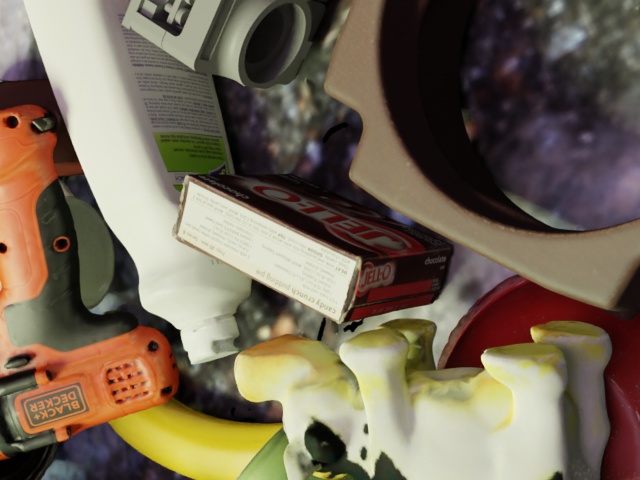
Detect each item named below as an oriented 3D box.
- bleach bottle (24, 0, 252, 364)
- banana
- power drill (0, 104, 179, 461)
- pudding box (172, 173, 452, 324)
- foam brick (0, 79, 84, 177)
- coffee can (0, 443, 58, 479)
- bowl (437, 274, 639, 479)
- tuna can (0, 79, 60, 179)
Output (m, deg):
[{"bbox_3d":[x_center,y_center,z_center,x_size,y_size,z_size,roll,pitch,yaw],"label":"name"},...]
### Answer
[{"bbox_3d":[-0.096,-0.055,0.588,0.068,0.102,0.251,-23,79,37],"label":"bleach bottle"},{"bbox_3d":[-0.069,0.104,0.616,0.198,0.037,0.070,21,103,31],"label":"banana"},{"bbox_3d":[-0.188,0.030,0.587,0.184,0.057,0.187,-17,102,-3],"label":"power drill"},{"bbox_3d":[-0.003,0.001,0.538,0.114,0.089,0.039,23,105,31],"label":"pudding box"},{"bbox_3d":[-0.165,-0.066,0.641,0.051,0.078,0.053,158,103,-72],"label":"foam brick"},{"bbox_3d":[-0.255,0.116,0.700,0.141,0.102,0.103,-3,90,33],"label":"coffee can"},{"bbox_3d":[0.112,0.091,0.487,0.162,0.055,0.162,2,93,33],"label":"bowl"},{"bbox_3d":[-0.207,-0.063,0.703,0.086,0.033,0.086,1,92,33],"label":"tuna can"}]
